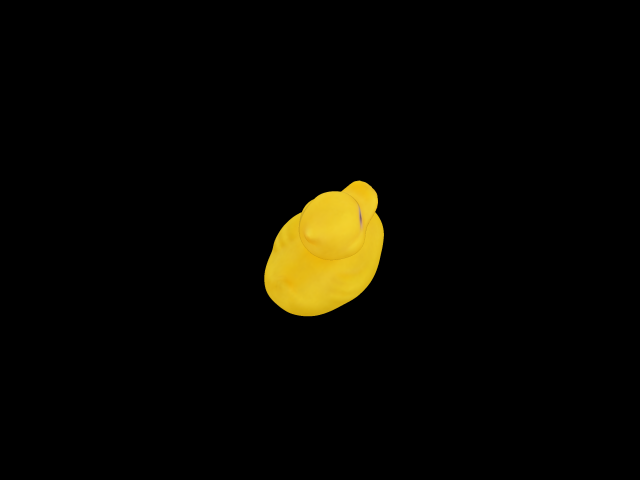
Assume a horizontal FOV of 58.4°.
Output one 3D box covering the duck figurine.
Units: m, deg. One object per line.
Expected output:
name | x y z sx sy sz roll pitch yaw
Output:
duck figurine | 0.004 0.001 0.400 0.077 0.086 0.105 41 75 14
